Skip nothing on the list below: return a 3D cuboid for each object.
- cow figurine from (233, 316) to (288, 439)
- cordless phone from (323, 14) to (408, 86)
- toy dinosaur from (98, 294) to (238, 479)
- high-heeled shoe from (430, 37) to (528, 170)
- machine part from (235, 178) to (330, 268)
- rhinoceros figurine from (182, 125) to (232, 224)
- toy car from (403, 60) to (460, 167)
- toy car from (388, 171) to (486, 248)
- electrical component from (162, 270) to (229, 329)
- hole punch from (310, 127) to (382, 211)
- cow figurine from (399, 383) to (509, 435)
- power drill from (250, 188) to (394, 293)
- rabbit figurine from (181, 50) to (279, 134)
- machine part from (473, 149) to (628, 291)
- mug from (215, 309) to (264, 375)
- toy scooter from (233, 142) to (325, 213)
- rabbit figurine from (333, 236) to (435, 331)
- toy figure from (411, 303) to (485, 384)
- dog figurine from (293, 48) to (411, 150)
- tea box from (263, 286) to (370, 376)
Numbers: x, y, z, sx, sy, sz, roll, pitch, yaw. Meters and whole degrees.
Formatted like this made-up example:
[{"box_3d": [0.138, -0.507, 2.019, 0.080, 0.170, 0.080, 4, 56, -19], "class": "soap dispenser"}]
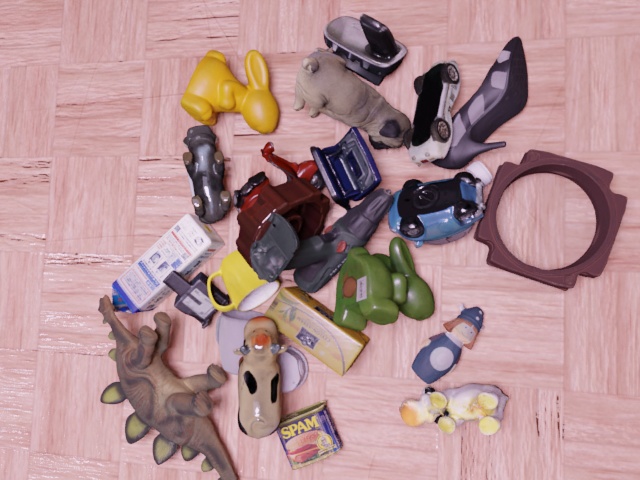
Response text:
[{"box_3d": [-0.100, 0.221, 0.872, 0.085, 0.127, 0.194, 1, 86, -10], "class": "cow figurine"}, {"box_3d": [0.067, -0.347, 0.913, 0.147, 0.184, 0.088, 34, 97, 12], "class": "cordless phone"}, {"box_3d": [-0.261, 0.296, 0.960, 0.198, 0.105, 0.471, -41, 86, 24], "class": "toy dinosaur"}, {"box_3d": [0.272, -0.235, 0.935, 0.145, 0.086, 0.248, 0, 65, 42], "class": "high-heeled shoe"}, {"box_3d": [-0.064, -0.026, 0.919, 0.179, 0.179, 0.056, -47, 62, 5], "class": "machine part"}, {"box_3d": [-0.207, -0.126, 0.992, 0.073, 0.112, 0.190, -12, 77, -6], "class": "rhinoceros figurine"}, {"box_3d": [0.193, -0.219, 0.912, 0.074, 0.056, 0.201, -12, 56, 48], "class": "toy car"}, {"box_3d": [0.201, -0.043, 0.899, 0.162, 0.102, 0.109, -12, 50, 24], "class": "toy car"}, {"box_3d": [-0.233, 0.099, 0.984, 0.119, 0.048, 0.075, 40, 96, -17], "class": "electrical component"}, {"box_3d": [0.049, -0.123, 0.932, 0.092, 0.115, 0.142, -28, 84, 6], "class": "hole punch"}, {"box_3d": [0.220, 0.270, 0.886, 0.167, 0.098, 0.068, -10, 90, 30], "class": "cow figurine"}, {"box_3d": [-0.002, -0.003, 0.879, 0.086, 0.207, 0.232, 50, 121, 21], "class": "power drill"}, {"box_3d": [-0.151, -0.266, 1.004, 0.173, 0.122, 0.162, 27, 82, -1], "class": "rabbit figurine"}, {"box_3d": [0.370, -0.033, 0.873, 0.202, 0.087, 0.201, 20, 90, 14], "class": "machine part"}, {"box_3d": [-0.153, 0.184, 0.973, 0.110, 0.080, 0.107, 7, 93, 34], "class": "mug"}, {"box_3d": [-0.087, -0.097, 0.952, 0.184, 0.135, 0.075, -39, 41, 3], "class": "toy scooter"}, {"box_3d": [0.115, 0.083, 0.903, 0.121, 0.170, 0.159, -39, 45, 45], "class": "rabbit figurine"}, {"box_3d": [0.222, 0.174, 0.904, 0.064, 0.058, 0.154, 41, 94, -27], "class": "toy figure"}, {"box_3d": [0.064, -0.235, 0.916, 0.191, 0.172, 0.121, 31, 103, 20], "class": "dog figurine"}, {"box_3d": [-0.004, 0.153, 0.932, 0.170, 0.098, 0.068, 35, 94, 11], "class": "tea box"}]
